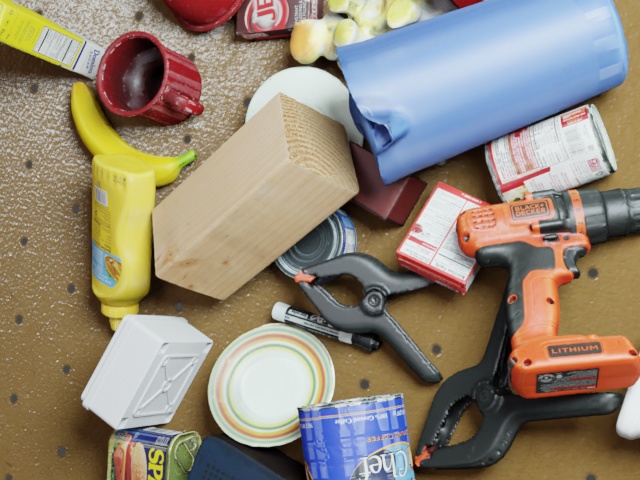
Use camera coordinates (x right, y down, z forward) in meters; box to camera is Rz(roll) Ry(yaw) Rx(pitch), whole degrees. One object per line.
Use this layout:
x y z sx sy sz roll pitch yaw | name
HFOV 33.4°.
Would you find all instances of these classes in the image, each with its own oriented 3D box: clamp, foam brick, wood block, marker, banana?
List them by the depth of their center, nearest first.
0.160 0.134 0.976 0.210 0.036 0.164 -43 49 28 | clamp
0.064 0.051 1.032 0.171 0.039 0.120 26 87 8 | clamp
-0.068 -0.038 1.052 0.206 0.090 0.091 -39 45 32 | wood block
0.056 -0.055 1.054 0.078 0.053 0.051 32 98 24 | foam brick
0.007 0.088 1.078 0.121 0.020 0.020 16 91 26 | marker
-0.224 -0.110 1.208 0.198 0.037 0.069 32 81 24 | banana

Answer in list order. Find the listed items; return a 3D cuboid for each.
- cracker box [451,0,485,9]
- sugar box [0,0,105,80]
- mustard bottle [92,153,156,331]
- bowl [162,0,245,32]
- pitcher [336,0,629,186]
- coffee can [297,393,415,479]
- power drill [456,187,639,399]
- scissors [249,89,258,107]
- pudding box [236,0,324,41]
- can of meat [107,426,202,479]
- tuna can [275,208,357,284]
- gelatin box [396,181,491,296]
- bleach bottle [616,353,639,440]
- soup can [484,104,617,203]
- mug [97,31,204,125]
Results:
0.124 -0.319 0.991 0.072 0.164 0.214 -22 75 20 | cracker box
-0.328 -0.235 1.193 0.093 0.176 0.048 30 99 25 | sugar box
-0.215 0.008 1.156 0.096 0.058 0.192 26 117 50 | mustard bottle
-0.136 -0.310 1.151 0.162 0.055 0.162 -6 82 44 | bowl
0.143 -0.154 0.969 0.243 0.145 0.149 -20 64 5 | pitcher
0.038 0.219 0.997 0.103 0.102 0.140 -11 82 24 | coffee can
0.218 0.038 0.914 0.184 0.057 0.187 -9 52 7 | power drill
-0.092 -0.110 1.151 0.202 0.016 0.096 -16 79 23 | scissors
-0.042 -0.272 1.134 0.090 0.039 0.113 -1 82 27 | pudding box
-0.176 0.248 1.125 0.084 0.057 0.102 4 91 29 | can of meat
-0.007 0.001 1.088 0.086 0.033 0.086 -3 83 26 | tuna can
0.124 -0.001 1.005 0.073 0.030 0.089 26 70 19 | gelatin box
0.379 0.155 0.867 0.251 0.068 0.102 19 92 24 | bleach bottle
0.210 -0.076 0.973 0.102 0.068 0.068 -20 76 22 | soup can
-0.173 -0.167 1.162 0.117 0.081 0.093 30 97 26 | mug
